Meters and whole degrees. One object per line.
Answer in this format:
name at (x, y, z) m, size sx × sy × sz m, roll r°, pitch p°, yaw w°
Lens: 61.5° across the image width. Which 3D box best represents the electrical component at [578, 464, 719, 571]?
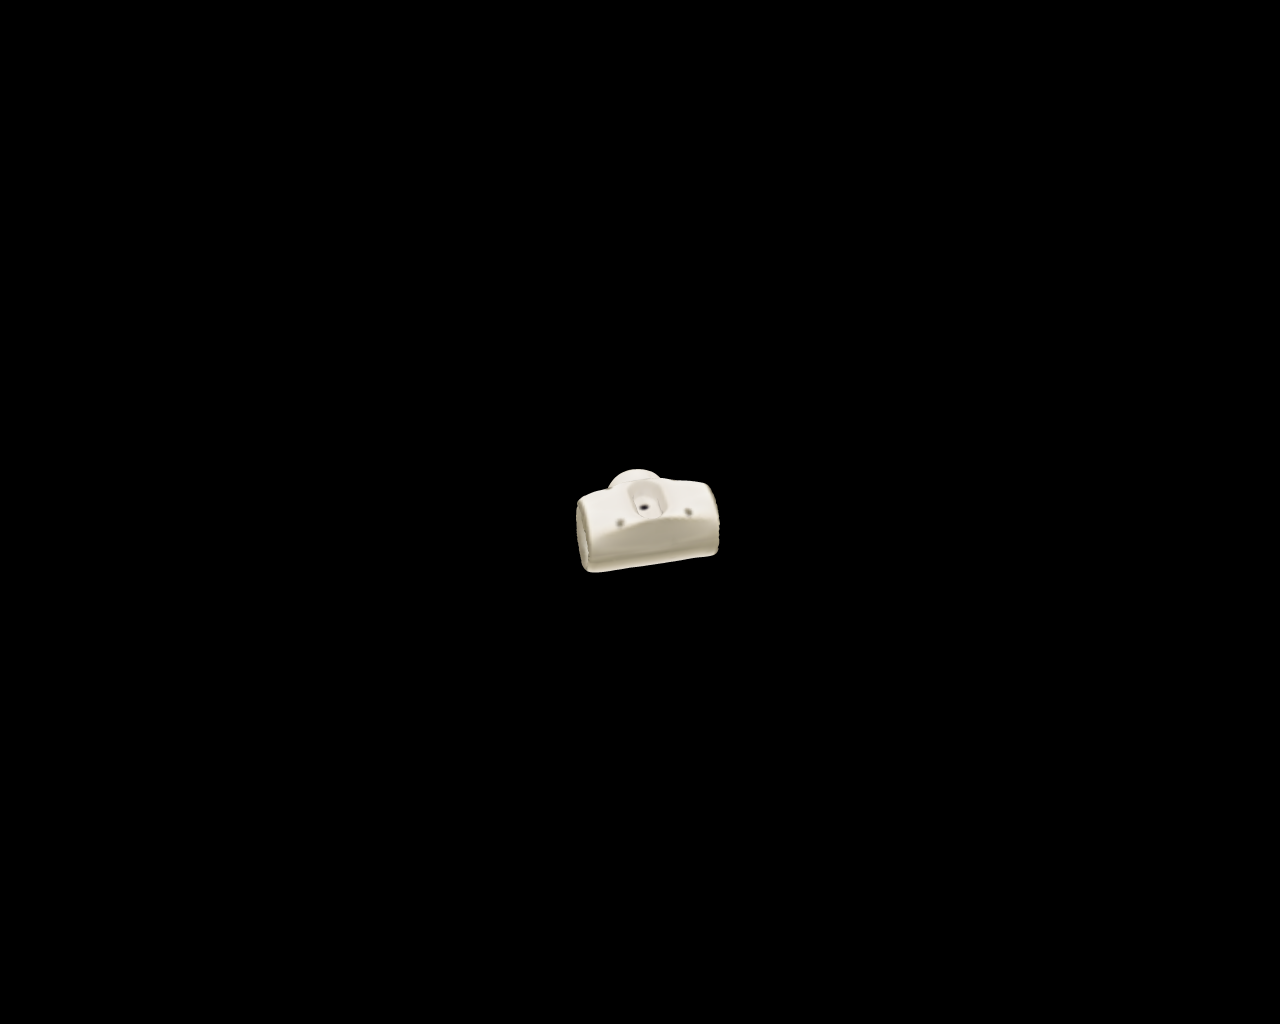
electrical component at (0.001, -0.003, 0.650) m, size 0.077 × 0.043 × 0.079 m, roll -7°, pitch 39°, yaw -9°
